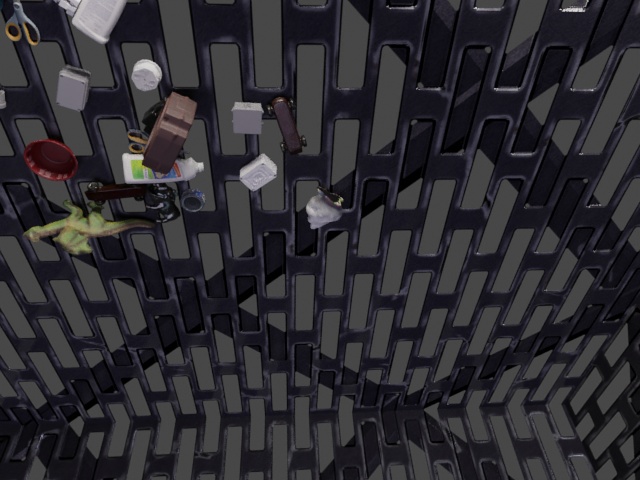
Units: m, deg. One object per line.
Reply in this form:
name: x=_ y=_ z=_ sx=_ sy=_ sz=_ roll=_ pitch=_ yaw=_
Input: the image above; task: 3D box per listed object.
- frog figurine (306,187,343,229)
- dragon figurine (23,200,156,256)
frog figurine: x=0.006 y=-0.094 z=1.860 sx=0.137 sy=0.125 sz=0.157 roll=10 pitch=122 yaw=-40
dragon figurine: x=-0.798 y=-0.020 z=1.779 sx=0.410 sy=0.249 sz=0.119 roll=6 pitch=128 yaw=-8
